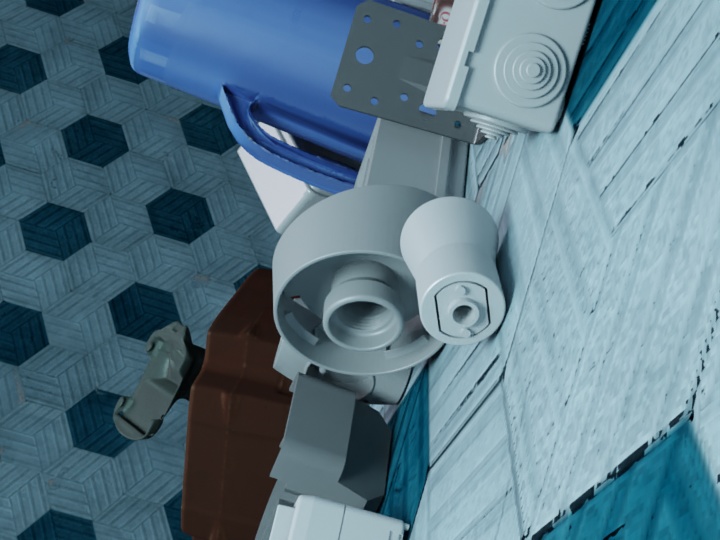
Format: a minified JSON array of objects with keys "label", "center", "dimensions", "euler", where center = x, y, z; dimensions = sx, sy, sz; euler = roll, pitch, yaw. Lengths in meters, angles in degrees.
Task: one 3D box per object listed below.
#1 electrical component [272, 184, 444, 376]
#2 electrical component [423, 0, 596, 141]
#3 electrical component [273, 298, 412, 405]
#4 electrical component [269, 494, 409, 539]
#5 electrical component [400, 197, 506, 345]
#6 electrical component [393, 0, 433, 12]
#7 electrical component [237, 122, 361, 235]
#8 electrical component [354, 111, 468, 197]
[{"label":"electrical component","center":[0.004,0.006,0.550],"dimensions":[0.064,0.099,0.099],"euler":[-87,13,-46]},{"label":"electrical component","center":[0.067,-0.106,0.467],"dimensions":[0.099,0.048,0.099],"euler":[-103,30,-81]},{"label":"electrical component","center":[-0.004,0.037,0.629],"dimensions":[0.044,0.077,0.079],"euler":[-78,7,-47]},{"label":"electrical component","center":[-0.022,0.157,0.515],"dimensions":[0.096,0.061,0.061],"euler":[113,172,-54]},{"label":"electrical component","center":[0.041,0.002,0.456],"dimensions":[0.065,0.044,0.044],"euler":[-92,19,-61]},{"label":"electrical component","center":[0.062,-0.252,0.951],"dimensions":[0.096,0.062,0.061],"euler":[-129,56,-84]},{"label":"electrical component","center":[-0.033,-0.072,0.902],"dimensions":[0.056,0.109,0.108],"euler":[-48,48,24]},{"label":"electrical component","center":[0.027,-0.041,0.659],"dimensions":[0.113,0.057,0.078],"euler":[-79,7,-49]}]
